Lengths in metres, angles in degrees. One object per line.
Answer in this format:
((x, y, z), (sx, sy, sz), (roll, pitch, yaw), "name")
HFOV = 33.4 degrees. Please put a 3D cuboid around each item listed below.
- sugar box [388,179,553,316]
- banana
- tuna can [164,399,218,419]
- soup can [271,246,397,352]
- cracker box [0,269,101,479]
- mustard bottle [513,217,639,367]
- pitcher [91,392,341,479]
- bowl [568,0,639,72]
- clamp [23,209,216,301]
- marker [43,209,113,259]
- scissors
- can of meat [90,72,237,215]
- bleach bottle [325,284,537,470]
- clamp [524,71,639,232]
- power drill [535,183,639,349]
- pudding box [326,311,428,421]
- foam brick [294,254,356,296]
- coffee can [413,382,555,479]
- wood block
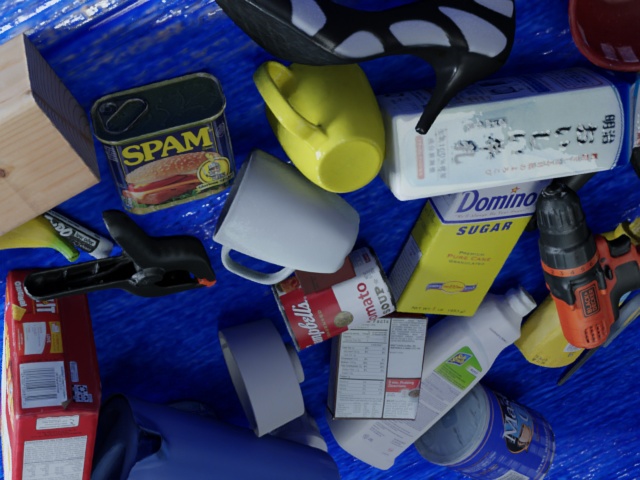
((0.138, -0.005, 1.010), (0.093, 0.048, 0.176), (4, 131, -26), "sugar box")
((-0.283, 0.016, 0.844), (0.198, 0.069, 0.037), (-21, 173, 23), "banana")
((-0.145, 0.204, 1.105), (0.086, 0.034, 0.086), (-11, 135, -12), "tuna can")
((0.013, 0.055, 1.001), (0.102, 0.068, 0.068), (-22, 136, -2), "soup can")
((-0.238, 0.156, 0.928), (0.072, 0.164, 0.214), (-1, 132, -19), "cracker box")
((0.286, 0.049, 1.110), (0.096, 0.058, 0.192), (1, 133, -41), "mustard bottle")
((-0.110, 0.239, 1.039), (0.242, 0.149, 0.145), (18, 99, -28), "pitcher")
((0.262, -0.216, 0.849), (0.162, 0.055, 0.162), (-11, 135, -12), "bowl")
((-0.146, 0.015, 0.888), (0.171, 0.039, 0.120), (-1, 156, -45), "clamp")
((-0.220, -0.016, 0.873), (0.020, 0.020, 0.121), (-40, 134, 17), "marker")
((0.318, 0.107, 1.189), (0.202, 0.016, 0.096), (-51, 159, 26), "scissors")
((-0.119, -0.074, 0.833), (0.102, 0.057, 0.084), (-15, 139, -7), "can of meat")
((0.127, 0.139, 1.134), (0.251, 0.068, 0.102), (-41, 134, 15), "bleach bottle")
((0.286, -0.094, 0.990), (0.164, 0.036, 0.210), (-4, 132, -24), "clamp")
((0.296, -0.003, 1.005), (0.187, 0.057, 0.184), (-24, 124, -5), "power drill")
((0.056, 0.123, 1.064), (0.090, 0.039, 0.113), (3, 101, -8), "pudding box")
((-0.006, 0.001, 0.953), (0.053, 0.051, 0.078), (-21, 136, -1), "foam brick")
((0.184, 0.219, 1.203), (0.103, 0.103, 0.140), (-43, 133, 20), "coffee can")
((-0.274, -0.047, 0.771), (0.206, 0.090, 0.090), (-27, 135, 5), "wood block")
